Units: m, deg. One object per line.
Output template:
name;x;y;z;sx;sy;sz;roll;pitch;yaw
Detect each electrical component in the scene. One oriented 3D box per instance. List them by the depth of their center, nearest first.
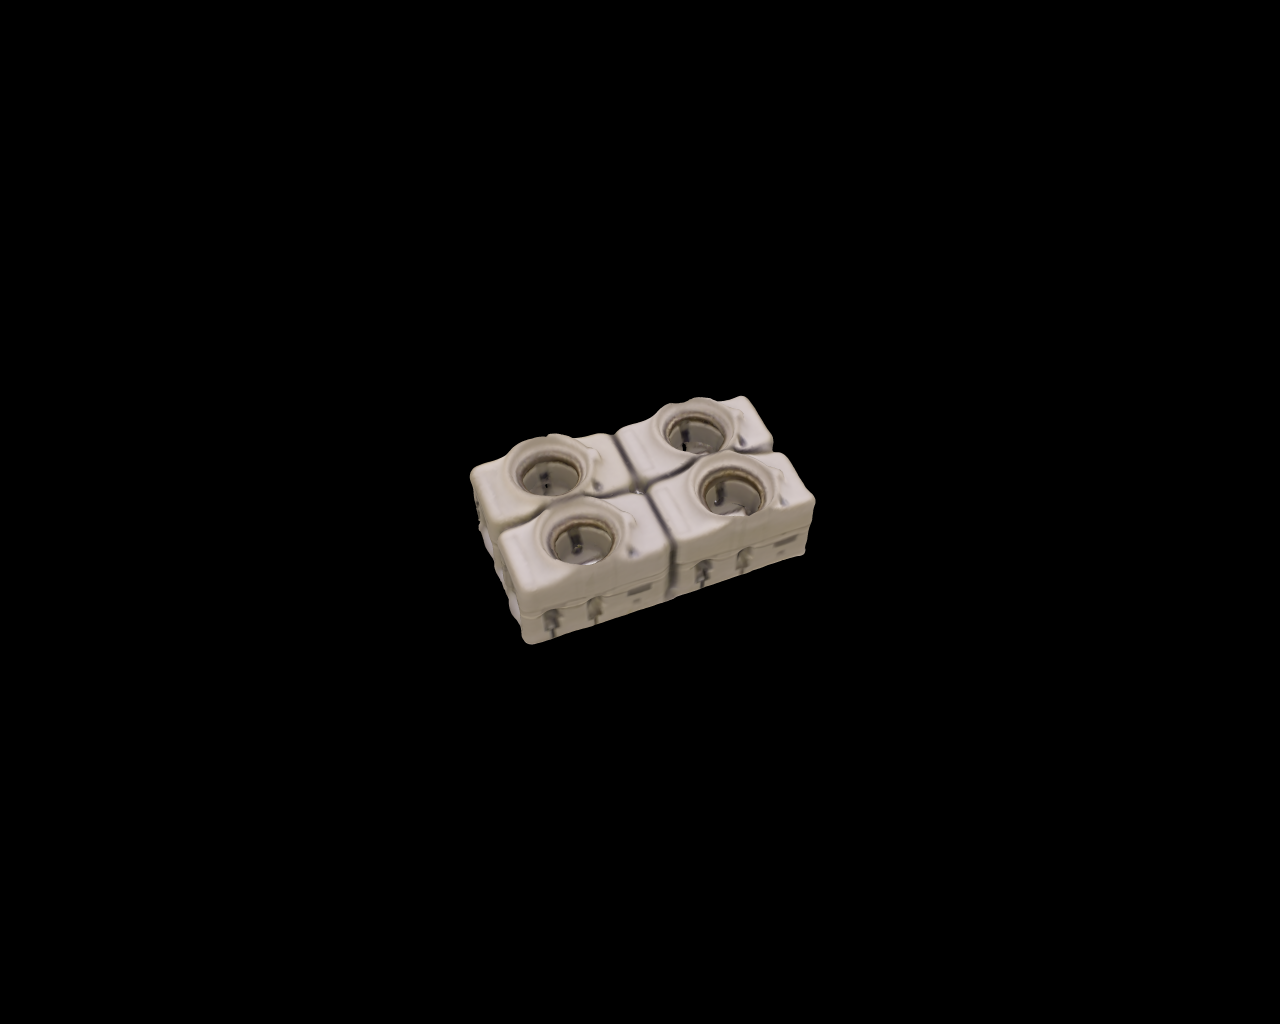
electrical component;0.001;-0.003;0.650;0.186;0.105;0.060;-17;-39;-14
